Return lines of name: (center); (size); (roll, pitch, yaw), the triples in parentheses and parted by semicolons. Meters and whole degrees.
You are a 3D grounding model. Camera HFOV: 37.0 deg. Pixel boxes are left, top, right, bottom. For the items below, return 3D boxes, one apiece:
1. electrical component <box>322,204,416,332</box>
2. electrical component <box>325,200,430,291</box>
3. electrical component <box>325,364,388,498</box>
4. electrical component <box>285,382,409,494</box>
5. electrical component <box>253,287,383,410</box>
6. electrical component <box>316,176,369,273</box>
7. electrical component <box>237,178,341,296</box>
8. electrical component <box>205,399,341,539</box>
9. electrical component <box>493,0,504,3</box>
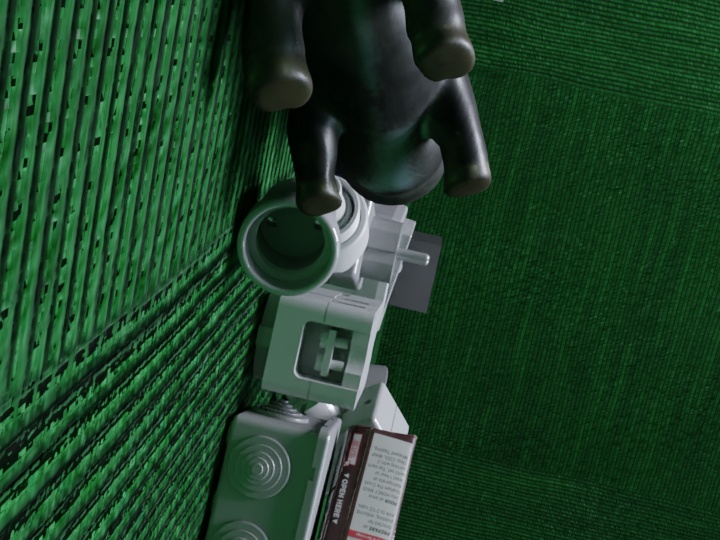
electrical component: (0.000, 0.000, 0.747); (0.061, 0.061, 0.096); (-65, 167, -75)
electrical component: (0.004, -0.014, 0.635); (0.083, 0.076, 0.047); (73, 30, -83)
electrical component: (-0.021, 0.110, 0.760); (0.099, 0.064, 0.099); (12, 90, -89)
electrical component: (-0.024, 0.095, 0.675); (0.075, 0.083, 0.047); (61, 18, -16)
electrical component: (-0.022, 0.037, 0.565); (0.089, 0.056, 0.050); (-30, 132, -85)
electrical component: (-0.017, -0.026, 0.521); (0.062, 0.043, 0.043); (90, 13, -68)
electrical component: (-0.027, -0.015, 0.437); (0.046, 0.040, 0.040); (-85, -174, -71)
electrical component: (-0.045, 0.115, 0.542); (0.099, 0.048, 0.099); (58, 45, -86)
electrical component: (0.089, -0.302, 0.852); (0.061, 0.089, 0.150); (-72, 174, -56)
